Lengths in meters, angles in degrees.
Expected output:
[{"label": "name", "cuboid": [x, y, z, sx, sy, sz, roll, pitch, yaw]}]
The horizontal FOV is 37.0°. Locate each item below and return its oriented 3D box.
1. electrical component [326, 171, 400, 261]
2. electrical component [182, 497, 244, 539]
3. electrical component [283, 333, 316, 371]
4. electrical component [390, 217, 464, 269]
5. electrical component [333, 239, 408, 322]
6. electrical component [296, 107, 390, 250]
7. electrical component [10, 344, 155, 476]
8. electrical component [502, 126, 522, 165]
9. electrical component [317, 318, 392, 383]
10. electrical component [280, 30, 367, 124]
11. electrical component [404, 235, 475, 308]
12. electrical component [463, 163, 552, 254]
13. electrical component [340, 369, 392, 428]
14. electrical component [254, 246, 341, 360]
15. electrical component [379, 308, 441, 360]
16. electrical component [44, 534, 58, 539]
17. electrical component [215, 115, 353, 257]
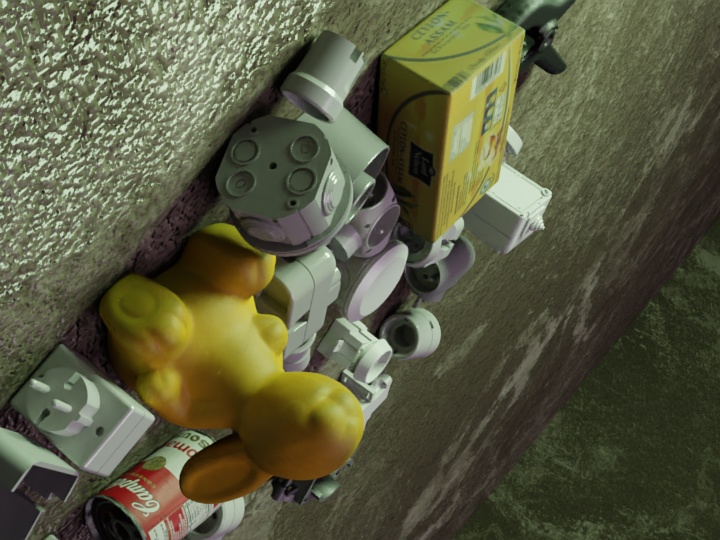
[{"label": "electrical component", "cuboid": [-0.010, -0.034, 0.848, 0.079, 0.044, 0.077, -47, 160, -19]}, {"label": "electrical component", "cuboid": [-0.154, 0.252, 0.998, 0.138, 0.052, 0.074, -57, 161, 9]}, {"label": "electrical component", "cuboid": [-0.059, 0.062, 0.908, 0.044, 0.044, 0.065, -46, 165, -21]}, {"label": "electrical component", "cuboid": [0.055, -0.035, 0.982, 0.057, 0.058, 0.078, -25, 147, -59]}, {"label": "electrical component", "cuboid": [0.000, 0.000, 0.920, 0.080, 0.051, 0.080, -46, 160, -22]}, {"label": "electrical component", "cuboid": [-0.026, -0.065, 0.762, 0.099, 0.064, 0.099, -54, 175, -7]}, {"label": "electrical component", "cuboid": [-0.170, 0.079, 0.633, 0.047, 0.066, 0.076, -51, 162, -8]}, {"label": "electrical component", "cuboid": [0.119, -0.113, 1.014, 0.055, 0.048, 0.066, -45, 161, -1]}, {"label": "electrical component", "cuboid": [-0.003, 0.077, 1.042, 0.048, 0.055, 0.066, -58, 161, 13]}, {"label": "electrical component", "cuboid": [-0.022, -0.121, 0.676, 0.046, 0.040, 0.040, -58, 162, -5]}, {"label": "electrical component", "cuboid": [0.077, 0.007, 1.127, 0.077, 0.043, 0.079, -28, 149, -52]}, {"label": "electrical component", "cuboid": [0.141, -0.061, 1.077, 0.062, 0.096, 0.061, -35, 154, -43]}, {"label": "electrical component", "cuboid": [0.001, 0.137, 1.178, 0.064, 0.042, 0.081, -41, 158, -36]}, {"label": "electrical component", "cuboid": [-0.055, 0.016, 0.814, 0.059, 0.054, 0.095, -40, 157, -35]}, {"label": "electrical component", "cuboid": [0.053, 0.070, 1.167, 0.047, 0.055, 0.055, -6, 130, -61]}, {"label": "electrical component", "cuboid": [-0.232, 0.226, 0.774, 0.066, 0.047, 0.076, -42, 158, -31]}, {"label": "electrical component", "cuboid": [-0.048, -0.053, 0.672, 0.080, 0.080, 0.051, -50, 156, -11]}]
